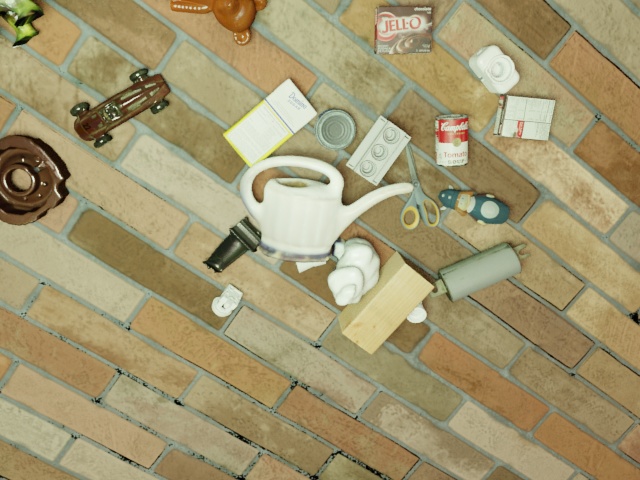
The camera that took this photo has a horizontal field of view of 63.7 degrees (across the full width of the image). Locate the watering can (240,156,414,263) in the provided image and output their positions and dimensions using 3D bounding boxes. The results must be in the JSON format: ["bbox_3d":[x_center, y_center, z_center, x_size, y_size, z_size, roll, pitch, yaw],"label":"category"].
[{"bbox_3d":[0.003,-0.053,1.055,0.348,0.106,0.220,10,112,1],"label":"watering can"}]

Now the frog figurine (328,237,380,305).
[{"bbox_3d":[0.075,0.072,1.086,0.122,0.161,0.136,14,105,-10],"label":"frog figurine"}]

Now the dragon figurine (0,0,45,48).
[{"bbox_3d":[-0.600,-0.471,0.920,0.411,0.122,0.241,-32,97,-5],"label":"dragon figurine"}]
